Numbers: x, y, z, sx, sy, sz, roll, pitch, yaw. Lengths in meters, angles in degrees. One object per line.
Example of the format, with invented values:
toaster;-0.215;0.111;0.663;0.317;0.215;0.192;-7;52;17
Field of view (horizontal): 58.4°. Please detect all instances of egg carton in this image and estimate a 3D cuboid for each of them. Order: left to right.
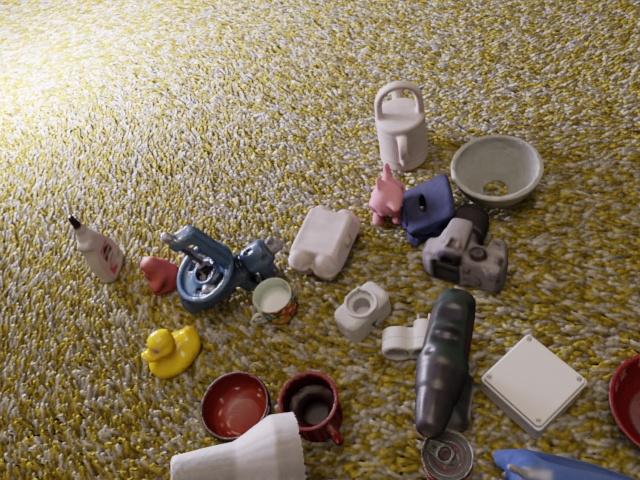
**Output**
egg carton;0.010;0.004;1.079;0.107;0.069;0.150;11;58;21

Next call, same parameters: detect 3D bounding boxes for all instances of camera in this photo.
camera;0.264;0.002;1.000;0.142;0.101;0.137;16;60;23

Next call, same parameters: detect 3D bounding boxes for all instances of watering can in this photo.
watering can;0.158;-0.243;1.145;0.101;0.194;0.172;-24;53;-4

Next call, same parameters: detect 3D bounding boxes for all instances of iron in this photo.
iron;0.351;0.324;0.720;0.257;0.142;0.118;4;56;16

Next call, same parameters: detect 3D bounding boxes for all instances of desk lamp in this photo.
desk lamp;-0.101;0.328;0.778;0.203;0.214;0.117;-16;52;2

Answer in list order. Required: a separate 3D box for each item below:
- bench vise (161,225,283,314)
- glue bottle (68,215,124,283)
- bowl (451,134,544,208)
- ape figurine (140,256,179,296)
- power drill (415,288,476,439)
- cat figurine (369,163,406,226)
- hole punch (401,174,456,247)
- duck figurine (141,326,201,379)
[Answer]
bench vise;-0.180;0.024;1.014;0.208;0.220;0.121;-38;55;-14
glue bottle;-0.442;0.009;1.117;0.037;0.173;0.078;-6;53;9
bowl;0.333;-0.118;1.087;0.167;0.075;0.167;-6;53;9
ape figurine;-0.312;0.061;1.099;0.076;0.092;0.078;-3;54;11
power drill;0.178;0.195;0.812;0.075;0.209;0.230;6;56;18
cat figurine;0.127;-0.088;1.087;0.067;0.118;0.128;-2;54;12
hole punch;0.200;-0.056;1.064;0.101;0.091;0.108;-8;53;8
duck figurine;-0.264;0.185;1.001;0.105;0.086;0.077;-40;56;-16
